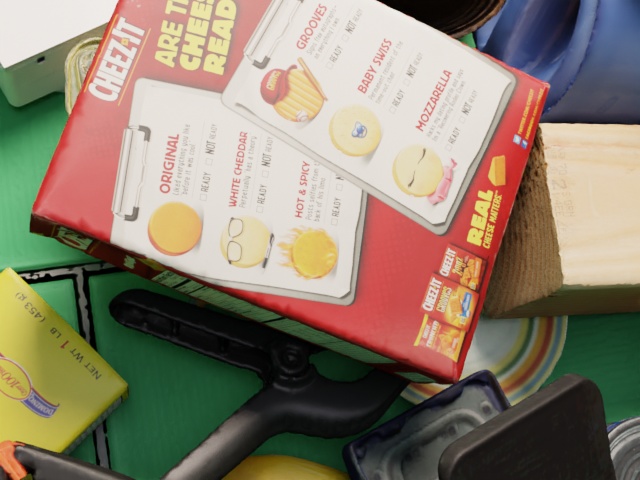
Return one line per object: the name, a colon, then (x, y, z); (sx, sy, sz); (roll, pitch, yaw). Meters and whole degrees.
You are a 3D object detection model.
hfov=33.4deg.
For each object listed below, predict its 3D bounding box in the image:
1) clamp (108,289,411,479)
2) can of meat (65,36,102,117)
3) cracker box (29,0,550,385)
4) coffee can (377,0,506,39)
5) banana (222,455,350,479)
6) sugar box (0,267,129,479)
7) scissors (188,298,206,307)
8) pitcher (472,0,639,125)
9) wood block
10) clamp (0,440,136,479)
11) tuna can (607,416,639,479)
clamp: (-0.022, 0.079, 0.553); (0.171, 0.039, 0.120); (0, 62, -12)
can of meat: (-0.088, -0.069, 0.597); (0.102, 0.084, 0.057); (-3, 74, -10)
cracker box: (-0.012, -0.041, 0.525); (0.213, 0.072, 0.164); (23, 76, -13)
coffee can: (0.045, -0.192, 0.589); (0.102, 0.103, 0.140); (0, 71, -10)
banana: (0.034, 0.176, 0.565); (0.069, 0.037, 0.198); (-39, 82, -20)
sugar box: (-0.192, 0.108, 0.545); (0.093, 0.048, 0.176); (43, 70, 4)
scissors: (-0.004, 0.001, 0.602); (0.202, 0.016, 0.096); (-13, 84, 2)
pitcher: (0.223, -0.128, 0.619); (0.242, 0.145, 0.149); (2, 29, -22)
wood block: (0.199, -0.009, 0.606); (0.205, 0.091, 0.090); (-1, 76, -19)
clamp: (-0.102, 0.192, 0.519); (0.164, 0.036, 0.210); (-43, 99, -18)
tuna can: (0.184, 0.143, 0.602); (0.086, 0.034, 0.086); (3, 73, -9)
